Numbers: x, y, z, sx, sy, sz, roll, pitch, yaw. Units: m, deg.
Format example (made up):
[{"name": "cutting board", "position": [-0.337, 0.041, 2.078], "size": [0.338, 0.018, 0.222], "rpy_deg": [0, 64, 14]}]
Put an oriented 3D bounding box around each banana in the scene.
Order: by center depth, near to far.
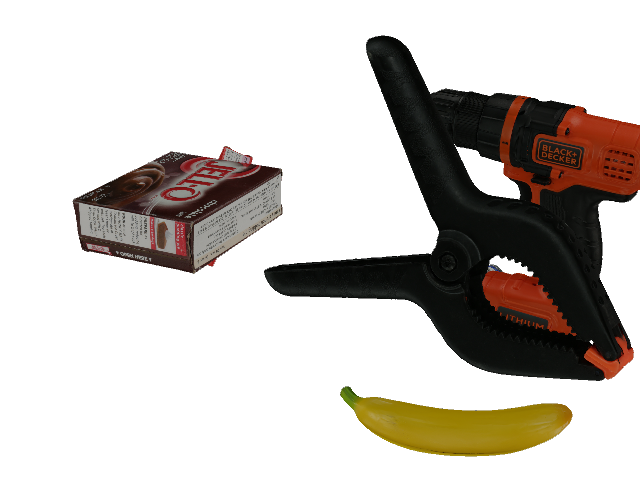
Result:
[{"name": "banana", "position": [0.115, 0.149, 0.879], "size": [0.197, 0.037, 0.069], "rpy_deg": [7, 36, -2]}]

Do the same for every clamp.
[{"name": "clamp", "position": [0.074, -0.002, 0.566], "size": [0.210, 0.165, 0.036], "rpy_deg": [29, 25, 25]}]

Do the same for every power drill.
[{"name": "power drill", "position": [0.157, -0.019, 0.818], "size": [0.185, 0.188, 0.057], "rpy_deg": [17, 34, 26]}]

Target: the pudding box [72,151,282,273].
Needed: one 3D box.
[{"name": "pudding box", "position": [-0.089, -0.021, 0.691], "size": [0.090, 0.039, 0.113], "rpy_deg": [9, 27, 25]}]

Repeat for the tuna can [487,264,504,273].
[{"name": "tuna can", "position": [0.200, 0.072, 1.212], "size": [0.033, 0.086, 0.086], "rpy_deg": [-26, 4, -8]}]

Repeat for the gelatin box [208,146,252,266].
[{"name": "gelatin box", "position": [-0.089, -0.031, 0.925], "size": [0.030, 0.073, 0.089], "rpy_deg": [22, 26, -11]}]
